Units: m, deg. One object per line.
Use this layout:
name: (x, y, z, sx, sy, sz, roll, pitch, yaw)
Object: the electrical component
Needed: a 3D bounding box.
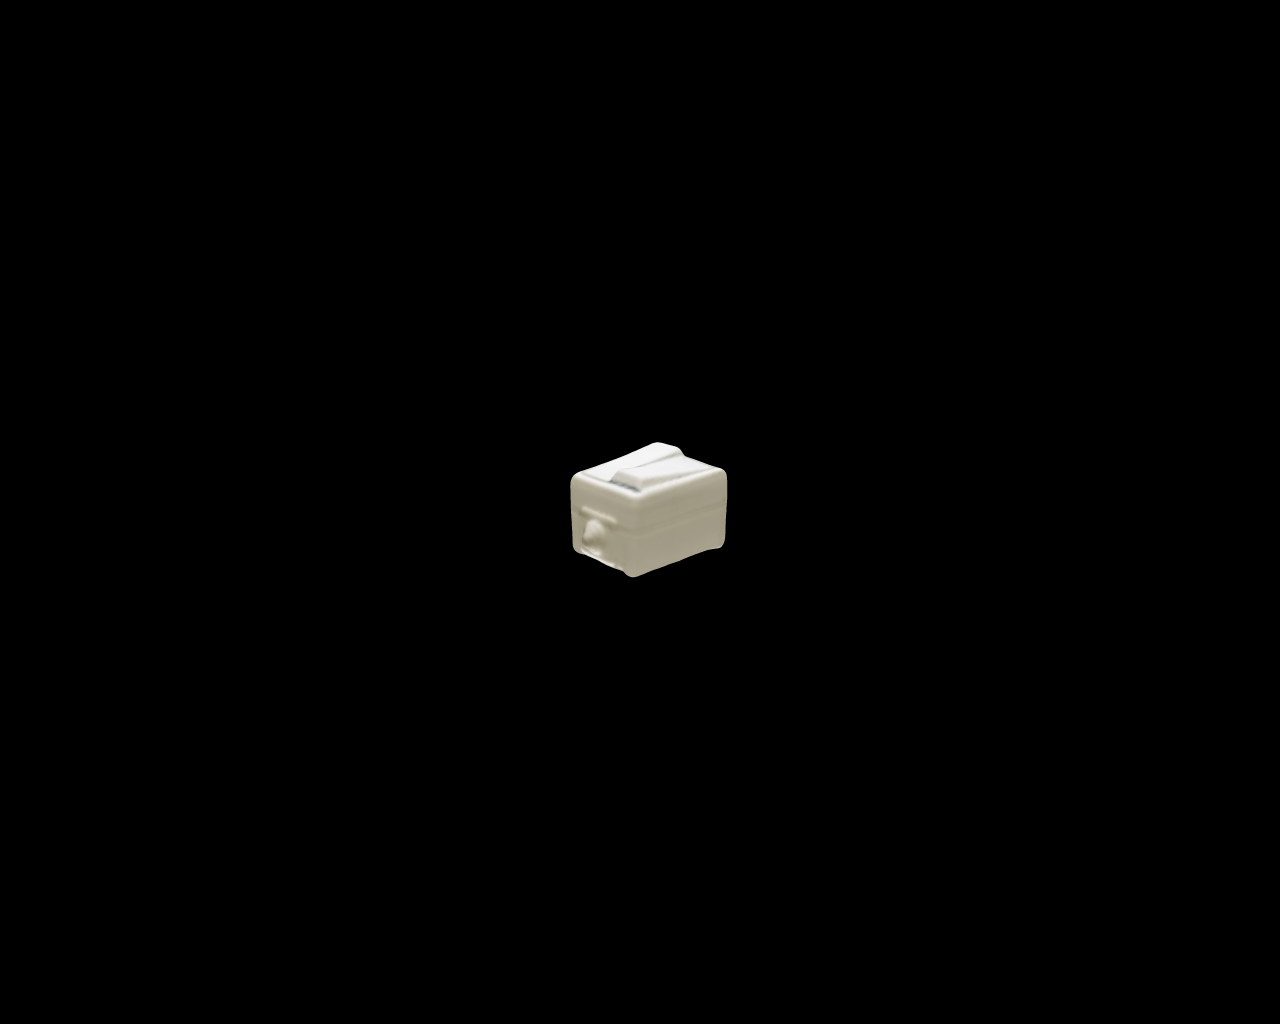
electrical component: (0.001, -0.003, 0.650, 0.096, 0.061, 0.062, -17, 27, -38)
